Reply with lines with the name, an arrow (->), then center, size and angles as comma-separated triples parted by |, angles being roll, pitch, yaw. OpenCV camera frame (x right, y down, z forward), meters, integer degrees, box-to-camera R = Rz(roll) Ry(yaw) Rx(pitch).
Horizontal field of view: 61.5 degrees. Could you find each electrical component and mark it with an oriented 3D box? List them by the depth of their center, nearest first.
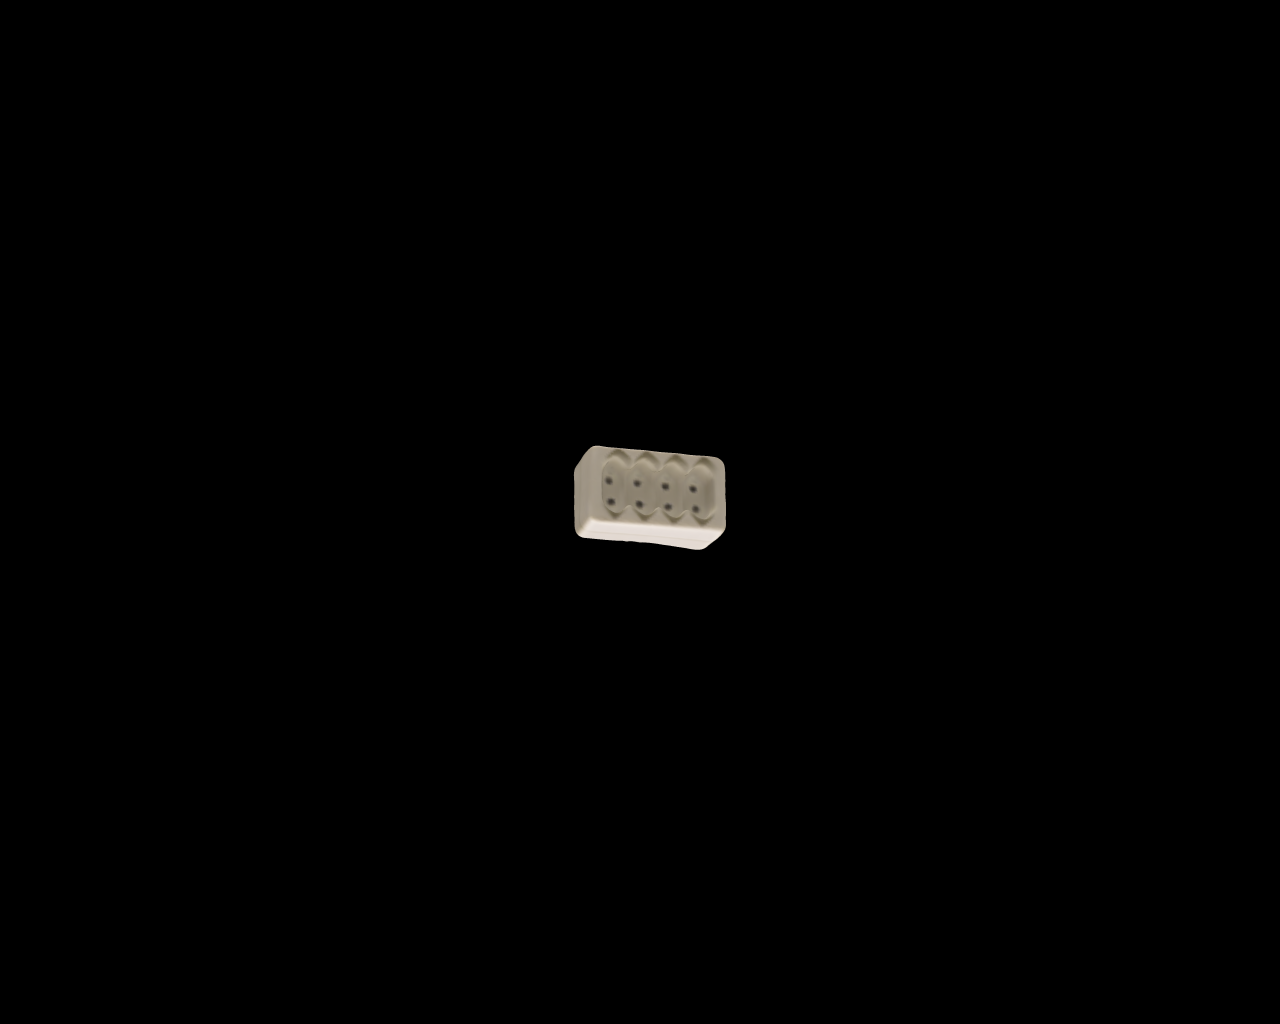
electrical component -> 0.001, -0.003, 0.650 | 0.083, 0.047, 0.075 | 6, -19, -16
